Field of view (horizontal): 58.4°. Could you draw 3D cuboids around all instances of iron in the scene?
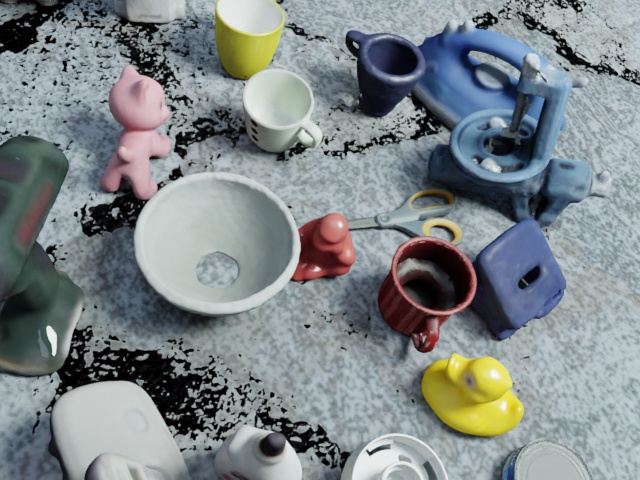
[{"bbox_3d":[0.229,-0.227,0.787,0.258,0.141,0.119,35,59,9],"label":"iron"}]

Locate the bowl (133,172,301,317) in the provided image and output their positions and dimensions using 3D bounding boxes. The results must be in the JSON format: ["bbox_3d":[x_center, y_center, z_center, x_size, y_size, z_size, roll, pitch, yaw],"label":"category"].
[{"bbox_3d":[-0.108,0.014,0.607,0.167,0.074,0.167,6,59,-9],"label":"bowl"}]

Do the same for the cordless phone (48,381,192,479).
[{"bbox_3d":[-0.156,0.166,0.441,0.094,0.185,0.147,-28,69,-25],"label":"cordless phone"}]

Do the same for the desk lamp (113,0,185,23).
[{"bbox_3d":[-0.231,-0.388,0.739,0.118,0.213,0.203,0,60,-12],"label":"desk lamp"}]

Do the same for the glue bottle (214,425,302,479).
[{"bbox_3d":[-0.047,0.179,0.464,0.078,0.173,0.037,26,58,4],"label":"glue bottle"}]

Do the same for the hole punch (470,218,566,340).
[{"bbox_3d":[0.226,0.043,0.654,0.109,0.091,0.101,-32,70,-27],"label":"hole punch"}]

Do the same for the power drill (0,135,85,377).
[{"bbox_3d":[-0.263,0.037,0.480,0.075,0.208,0.229,8,58,-7],"label":"power drill"}]

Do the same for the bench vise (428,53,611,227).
[{"bbox_3d":[0.256,-0.121,0.683,0.207,0.219,0.121,5,59,-9],"label":"bench vise"}]

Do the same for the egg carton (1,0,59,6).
[{"bbox_3d":[-0.423,-0.370,0.771,0.150,0.069,0.107,-2,60,-14],"label":"egg carton"}]

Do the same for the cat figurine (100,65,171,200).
[{"bbox_3d":[-0.208,-0.129,0.645,0.067,0.117,0.128,9,58,-7],"label":"cat figurine"}]

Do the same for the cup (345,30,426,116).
[{"bbox_3d":[0.075,-0.222,0.778,0.117,0.095,0.092,36,59,10],"label":"cup"}]

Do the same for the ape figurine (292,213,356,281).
[{"bbox_3d":[0.006,0.002,0.630,0.077,0.092,0.076,29,58,6],"label":"ape figurine"}]

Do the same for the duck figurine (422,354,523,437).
[{"bbox_3d":[0.163,0.150,0.579,0.104,0.086,0.077,29,58,6],"label":"duck figurine"}]
